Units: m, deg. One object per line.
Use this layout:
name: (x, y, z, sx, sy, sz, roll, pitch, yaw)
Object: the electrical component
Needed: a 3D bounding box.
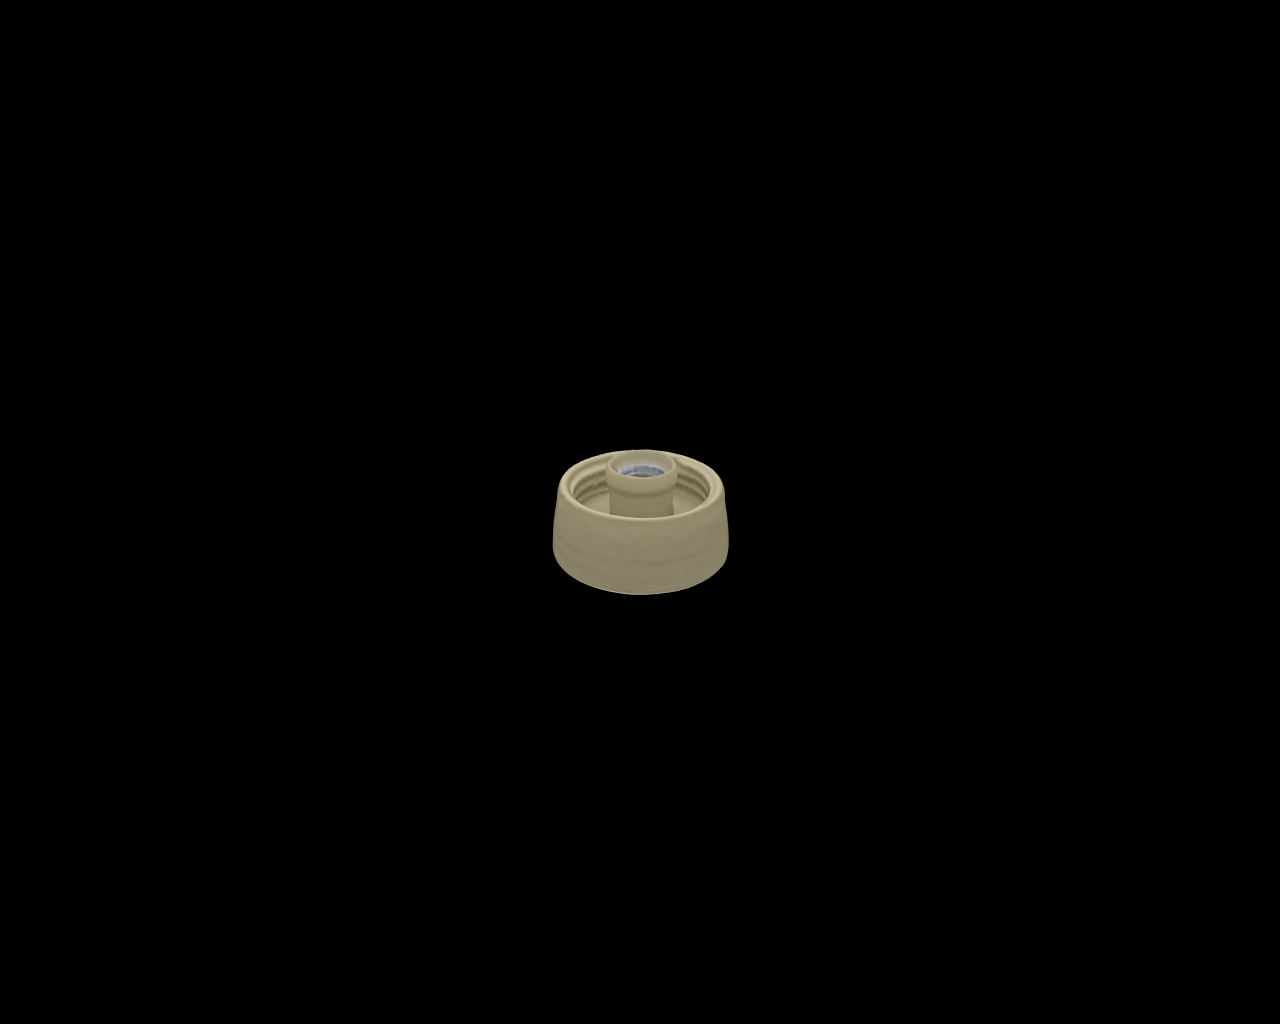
electrical component: (0.001, -0.003, 0.650, 0.108, 0.060, 0.108, 0, 27, 0)
